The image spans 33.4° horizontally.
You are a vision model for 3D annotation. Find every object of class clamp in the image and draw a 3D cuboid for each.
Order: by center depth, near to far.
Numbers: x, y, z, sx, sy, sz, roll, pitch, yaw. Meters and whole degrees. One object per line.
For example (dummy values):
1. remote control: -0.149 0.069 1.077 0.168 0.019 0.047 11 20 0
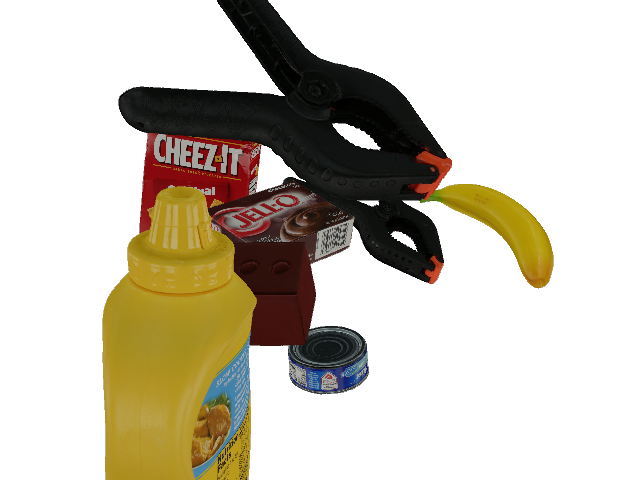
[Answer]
1. clamp: -0.017 -0.066 0.561 0.171 0.120 0.039 34 -28 7
2. clamp: 0.063 -0.026 1.257 0.164 0.036 0.210 -15 51 -28

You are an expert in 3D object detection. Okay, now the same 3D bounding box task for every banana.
1. banana: 0.181 -0.013 1.074 0.069 0.037 0.198 -33 39 -14

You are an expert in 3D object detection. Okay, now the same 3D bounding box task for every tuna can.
1. tuna can: 0.008 0.125 1.133 0.086 0.034 0.086 -3 26 1

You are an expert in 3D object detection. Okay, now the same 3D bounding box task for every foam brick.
1. foam brick: -0.046 0.037 0.736 0.078 0.051 0.053 -1 39 8

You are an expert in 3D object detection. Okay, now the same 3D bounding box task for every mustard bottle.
1. mustard bottle: -0.057 0.071 0.437 0.058 0.192 0.096 8 23 11

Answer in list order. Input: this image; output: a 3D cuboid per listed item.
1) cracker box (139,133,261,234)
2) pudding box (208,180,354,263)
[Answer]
1. cracker box: -0.184 -0.066 1.615 0.164 0.214 0.072 10 20 6
2. pudding box: -0.040 -0.010 0.979 0.113 0.039 0.090 -19 38 -37
